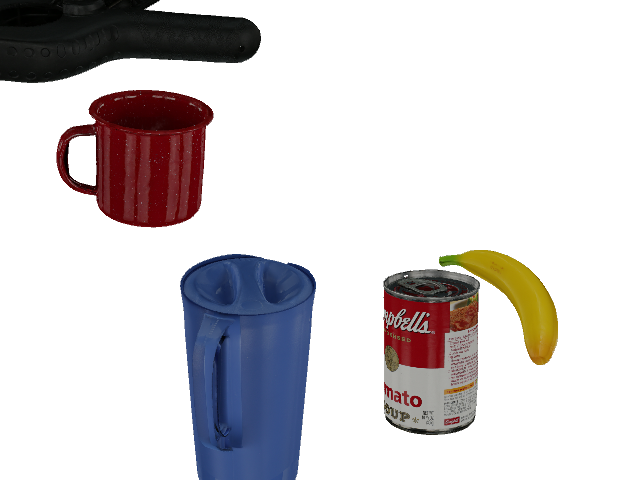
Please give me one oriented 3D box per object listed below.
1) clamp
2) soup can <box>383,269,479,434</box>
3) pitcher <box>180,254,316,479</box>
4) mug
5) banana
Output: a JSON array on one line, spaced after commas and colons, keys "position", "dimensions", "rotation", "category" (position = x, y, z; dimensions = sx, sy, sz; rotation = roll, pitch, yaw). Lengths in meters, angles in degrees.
[{"position": [-0.132, -0.124, 0.598], "dimensions": [0.171, 0.039, 0.120], "rotation": [-9, 31, -24], "category": "clamp"}, {"position": [0.078, 0.078, 0.762], "dimensions": [0.068, 0.102, 0.068], "rotation": [-1, 15, 0], "category": "soup can"}, {"position": [-0.078, 0.148, 1.086], "dimensions": [0.149, 0.243, 0.145], "rotation": [-10, 27, -24], "category": "pitcher"}, {"position": [-0.142, -0.061, 0.815], "dimensions": [0.117, 0.081, 0.093], "rotation": [-4, 28, -19], "category": "mug"}, {"position": [0.200, 0.059, 1.109], "dimensions": [0.069, 0.037, 0.198], "rotation": [-33, 37, -5], "category": "banana"}]
